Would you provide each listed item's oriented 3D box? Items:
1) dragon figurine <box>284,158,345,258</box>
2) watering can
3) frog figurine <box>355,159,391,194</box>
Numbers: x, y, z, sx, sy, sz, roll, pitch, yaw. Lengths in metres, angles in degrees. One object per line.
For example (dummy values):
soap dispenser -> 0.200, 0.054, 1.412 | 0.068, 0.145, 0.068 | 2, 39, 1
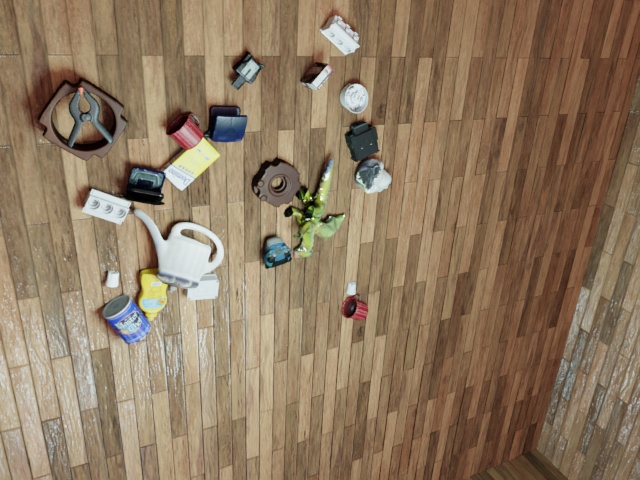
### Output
dragon figurine -> 0.006, -0.099, 1.973 | 0.240, 0.124, 0.408 | 26, 101, -51
watering can -> -0.491, 0.040, 1.737 | 0.345, 0.104, 0.226 | 22, 79, -33
frog figurine -> 0.212, -0.250, 2.010 | 0.160, 0.123, 0.136 | -18, 117, -62
